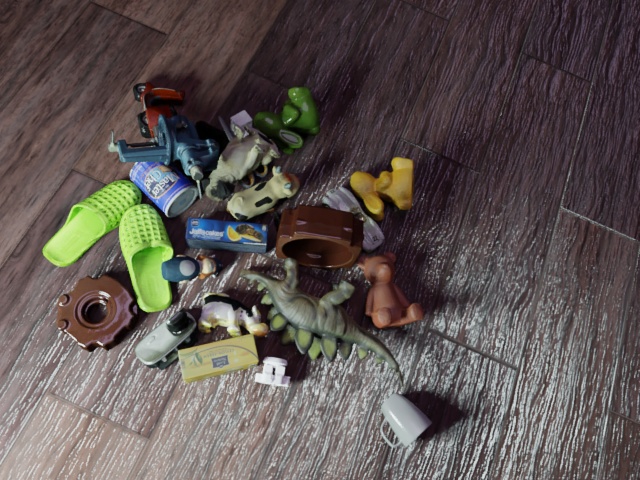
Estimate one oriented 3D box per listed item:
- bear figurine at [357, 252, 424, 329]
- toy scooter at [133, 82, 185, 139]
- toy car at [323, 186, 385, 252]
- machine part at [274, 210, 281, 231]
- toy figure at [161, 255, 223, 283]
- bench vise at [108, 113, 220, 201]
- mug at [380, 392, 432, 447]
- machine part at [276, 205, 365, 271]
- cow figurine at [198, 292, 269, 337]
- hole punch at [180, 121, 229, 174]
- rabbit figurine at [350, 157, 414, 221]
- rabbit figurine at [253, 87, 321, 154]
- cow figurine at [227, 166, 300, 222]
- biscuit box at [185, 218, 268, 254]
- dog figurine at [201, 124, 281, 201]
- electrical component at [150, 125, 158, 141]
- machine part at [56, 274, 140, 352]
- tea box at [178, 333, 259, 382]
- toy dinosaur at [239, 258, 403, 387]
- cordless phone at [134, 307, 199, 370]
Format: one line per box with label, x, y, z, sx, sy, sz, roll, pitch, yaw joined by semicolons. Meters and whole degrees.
bear figurine;0.167;0.116;1.324;0.120;0.132;0.196;-3;75;-14
toy scooter;-0.425;-0.354;1.448;0.135;0.075;0.184;-10;66;-13
toy car;0.087;-0.056;1.416;0.073;0.056;0.202;-34;78;-19
machine part;-0.051;-0.049;1.403;0.139;0.039;0.084;-1;74;-10
toy figure;-0.300;0.068;1.287;0.154;0.058;0.064;-5;112;-35
bench vise;-0.367;-0.209;1.264;0.240;0.128;0.224;-8;60;-24
mug;0.184;0.415;1.238;0.109;0.080;0.107;-35;66;-14
machine part;-0.003;-0.004;1.303;0.201;0.201;0.087;10;65;-4
cow figurine;-0.201;0.179;1.276;0.167;0.068;0.098;10;62;-5
hole punch;-0.302;-0.236;1.421;0.115;0.092;0.142;22;59;-35
rabbit figurine;0.165;-0.134;1.445;0.173;0.121;0.162;8;76;9
rabbit figurine;-0.095;-0.315;1.464;0.170;0.121;0.159;-21;91;-21
cow figurine;-0.142;-0.116;1.367;0.195;0.127;0.085;-26;78;-15
biscuit box;-0.232;-0.010;1.346;0.203;0.062;0.059;5;67;-7
dog figurine;-0.206;-0.188;1.383;0.121;0.172;0.190;47;111;21
electrical component;-0.389;-0.263;1.382;0.102;0.045;0.078;-11;92;-29
machine part;-0.512;0.166;1.238;0.179;0.056;0.179;3;68;-9
tea box;-0.229;0.269;1.218;0.170;0.098;0.068;-10;71;-14
toy dinosaur;0.005;0.186;1.287;0.472;0.105;0.198;23;74;11
cordless phone;-0.337;0.211;1.177;0.146;0.184;0.089;-40;84;-20
